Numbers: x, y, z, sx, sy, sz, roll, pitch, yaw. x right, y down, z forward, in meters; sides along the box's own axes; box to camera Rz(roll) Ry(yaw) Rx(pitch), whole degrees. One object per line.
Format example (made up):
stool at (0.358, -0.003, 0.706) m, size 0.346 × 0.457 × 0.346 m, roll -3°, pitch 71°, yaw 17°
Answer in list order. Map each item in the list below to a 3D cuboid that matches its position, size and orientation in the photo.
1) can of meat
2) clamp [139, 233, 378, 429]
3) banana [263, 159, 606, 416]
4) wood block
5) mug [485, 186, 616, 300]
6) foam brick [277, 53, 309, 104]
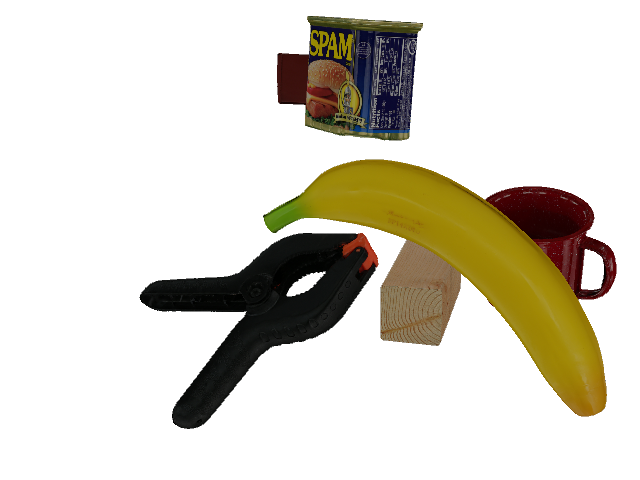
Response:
can of meat at (0.028, -0.122, 0.792) m, size 0.057 × 0.084 × 0.102 m, roll -3°, pitch 14°, yaw -27°
clamp at (-0.040, 0.053, 0.713) m, size 0.171 × 0.120 × 0.039 m, roll -22°, pitch -33°, yaw 13°
banana at (0.071, 0.012, 0.544) m, size 0.198 × 0.070 × 0.037 m, roll 31°, pitch 15°, yaw 6°
wood block at (0.156, 0.073, 1.622) m, size 0.091 × 0.090 × 0.206 m, roll 5°, pitch 21°, yaw 14°
mug at (0.188, 0.015, 0.884) m, size 0.117 × 0.081 × 0.093 m, roll 15°, pitch 36°, yaw 29°
foam brick at (-0.005, -0.165, 1.101) m, size 0.078 × 0.051 × 0.053 m, roll 2°, pitch 11°, yaw -5°
